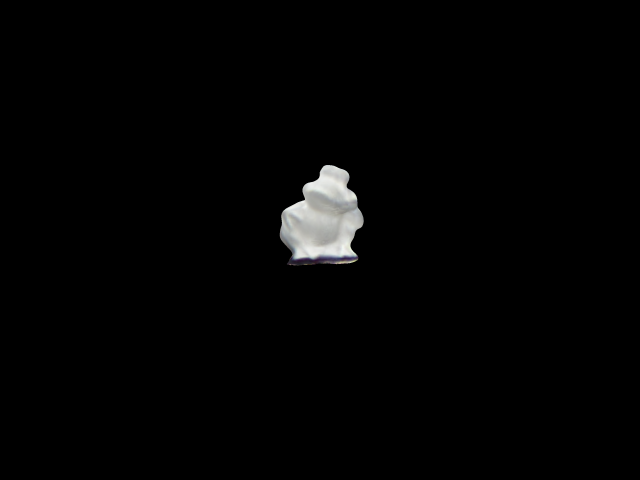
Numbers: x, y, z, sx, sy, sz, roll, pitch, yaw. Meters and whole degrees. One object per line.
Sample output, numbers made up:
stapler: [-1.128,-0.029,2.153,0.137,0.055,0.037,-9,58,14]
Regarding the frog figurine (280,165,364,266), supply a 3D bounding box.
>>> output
frog figurine: [0.003,-0.043,0.850,0.137,0.159,0.123,1,3,11]
